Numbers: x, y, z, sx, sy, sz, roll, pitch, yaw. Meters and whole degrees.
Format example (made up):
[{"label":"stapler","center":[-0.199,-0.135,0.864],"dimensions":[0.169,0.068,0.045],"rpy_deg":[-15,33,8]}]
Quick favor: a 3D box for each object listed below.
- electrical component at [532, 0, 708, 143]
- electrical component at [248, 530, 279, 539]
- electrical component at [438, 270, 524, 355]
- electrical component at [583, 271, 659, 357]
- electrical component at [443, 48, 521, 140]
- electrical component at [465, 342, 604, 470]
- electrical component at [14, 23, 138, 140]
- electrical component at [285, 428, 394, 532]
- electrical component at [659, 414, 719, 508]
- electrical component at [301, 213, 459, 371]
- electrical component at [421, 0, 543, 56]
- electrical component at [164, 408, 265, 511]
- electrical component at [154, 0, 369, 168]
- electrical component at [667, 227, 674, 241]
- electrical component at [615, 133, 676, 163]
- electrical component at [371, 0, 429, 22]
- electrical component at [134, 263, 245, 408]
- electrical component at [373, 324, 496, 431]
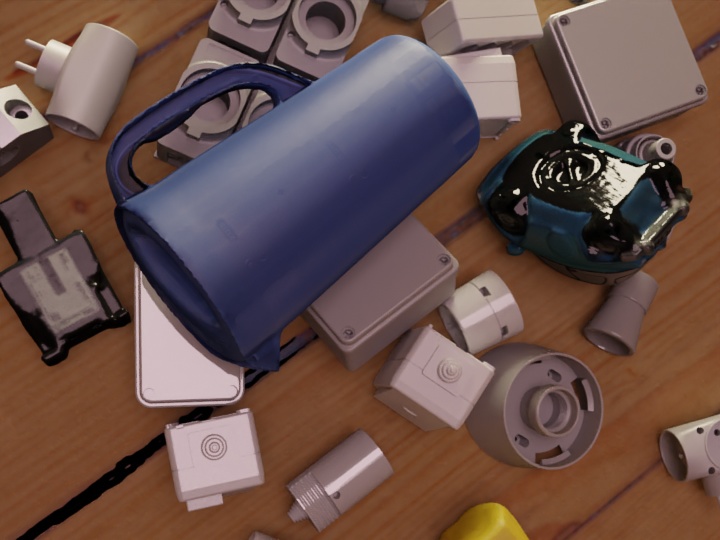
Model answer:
[{"label":"electrical component","center":[0.214,-0.167,0.890],"dimensions":[0.109,0.056,0.108],"rpy_deg":[-20,86,-13]},{"label":"electrical component","center":[-0.057,0.242,0.786],"dimensions":[0.077,0.043,0.079],"rpy_deg":[24,79,-6]},{"label":"electrical component","center":[0.093,0.035,0.840],"dimensions":[0.047,0.055,0.055],"rpy_deg":[-28,88,-10]},{"label":"electrical component","center":[0.214,0.031,0.870],"dimensions":[0.044,0.044,0.065],"rpy_deg":[31,73,-5]},{"label":"electrical component","center":[0.072,-0.139,0.856],"dimensions":[0.096,0.062,0.061],"rpy_deg":[-4,83,-11]},{"label":"electrical component","center":[0.138,0.107,0.844],"dimensions":[0.099,0.064,0.099],"rpy_deg":[0,89,-22]},{"label":"electrical component","center":[-0.219,-0.149,0.812],"dimensions":[0.079,0.044,0.077],"rpy_deg":[22,79,-7]},{"label":"electrical component","center":[-0.020,0.160,0.805],"dimensions":[0.081,0.043,0.043],"rpy_deg":[-36,90,-13]},{"label":"electrical component","center":[0.291,0.157,0.863],"dimensions":[0.077,0.044,0.079],"rpy_deg":[-13,84,-12]},{"label":"electrical component","center":[0.000,0.000,0.810],"dimensions":[0.109,0.056,0.108],"rpy_deg":[-37,68,-13]},{"label":"electrical component","center":[0.094,-0.212,0.867],"dimensions":[0.083,0.047,0.075],"rpy_deg":[-11,84,-31]},{"label":"electrical component","center":[-0.104,0.134,0.766],"dimensions":[0.062,0.096,0.061],"rpy_deg":[-10,84,-11]},{"label":"electrical component","center":[-0.073,-0.155,0.833],"dimensions":[0.105,0.060,0.186],"rpy_deg":[23,78,-7]},{"label":"electrical component","center":[0.233,-0.032,0.881],"dimensions":[0.048,0.048,0.062],"rpy_deg":[23,85,-6]},{"label":"electrical component","center":[0.237,-0.091,0.880],"dimensions":[0.048,0.062,0.048],"rpy_deg":[2,82,-10]},{"label":"electrical component","center":[0.026,-0.230,0.870],"dimensions":[0.062,0.043,0.043],"rpy_deg":[18,79,-9]},{"label":"electrical component","center":[-0.127,0.044,0.795],"dimensions":[0.078,0.057,0.113],"rpy_deg":[-1,82,-11]},{"label":"electrical component","center":[0.053,0.083,0.803],"dimensions":[0.062,0.096,0.061],"rpy_deg":[34,80,-4]}]
